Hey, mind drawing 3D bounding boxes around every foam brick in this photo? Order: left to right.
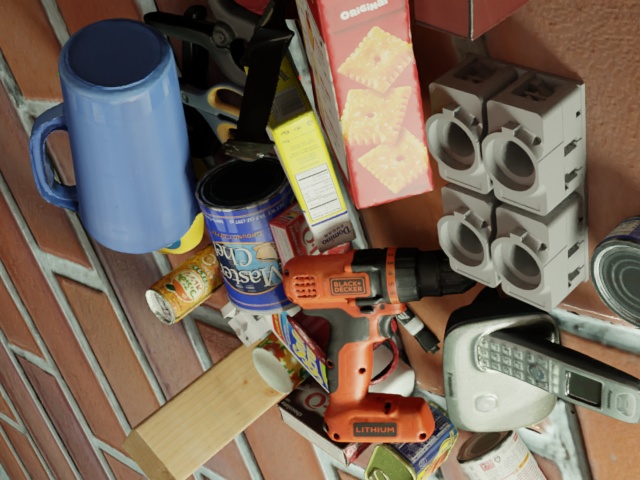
[{"bbox_3d":[0.107,-0.182,0.737,0.053,0.078,0.051,26,140,35],"label":"foam brick"}]

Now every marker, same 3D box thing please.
[{"bbox_3d":[0.080,0.069,1.094,0.121,0.020,0.020,49,150,6],"label":"marker"}]

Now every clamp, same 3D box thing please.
[{"bbox_3d":[-0.130,-0.151,1.135,0.210,0.036,0.164,-15,108,54],"label":"clamp"},{"bbox_3d":[-0.095,-0.197,1.018,0.171,0.039,0.120,49,141,-1],"label":"clamp"}]

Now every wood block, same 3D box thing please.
[{"bbox_3d":[-0.142,0.224,1.377,0.090,0.205,0.091,49,150,6],"label":"wood block"}]

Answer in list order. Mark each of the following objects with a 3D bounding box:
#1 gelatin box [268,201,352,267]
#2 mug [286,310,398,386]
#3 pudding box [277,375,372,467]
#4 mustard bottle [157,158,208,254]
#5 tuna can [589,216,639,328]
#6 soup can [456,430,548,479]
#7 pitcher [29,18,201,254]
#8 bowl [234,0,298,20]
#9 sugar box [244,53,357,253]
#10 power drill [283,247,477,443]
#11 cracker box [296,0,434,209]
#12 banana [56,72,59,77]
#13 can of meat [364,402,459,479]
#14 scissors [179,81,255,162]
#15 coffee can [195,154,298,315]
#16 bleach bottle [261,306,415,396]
[{"bbox_3d":[-0.007,0.001,1.089,0.030,0.073,0.089,18,135,44],"label":"gelatin box"},{"bbox_3d":[0.033,0.096,1.104,0.117,0.081,0.093,48,171,15],"label":"mug"},{"bbox_3d":[0.020,0.201,1.245,0.114,0.089,0.039,26,142,38],"label":"pudding box"},{"bbox_3d":[-0.181,-0.037,1.304,0.096,0.058,0.192,45,150,13],"label":"mustard bottle"},{"bbox_3d":[0.247,0.027,0.805,0.086,0.033,0.086,35,146,28],"label":"tuna can"},{"bbox_3d":[0.191,0.243,1.076,0.102,0.068,0.069,56,150,-6],"label":"soup can"},{"bbox_3d":[-0.205,-0.104,1.087,0.145,0.149,0.243,40,153,23],"label":"pitcher"},{"bbox_3d":[-0.050,-0.249,0.905,0.162,0.055,0.162,34,145,28],"label":"bowl"},{"bbox_3d":[-0.015,-0.078,0.978,0.176,0.048,0.093,65,-177,-50],"label":"sugar box"},{"bbox_3d":[0.064,0.097,1.009,0.184,0.057,0.188,-2,106,15],"label":"power drill"},{"bbox_3d":[0.026,-0.158,0.812,0.164,0.072,0.214,-108,5,-53],"label":"cracker box"},{"bbox_3d":[-0.243,-0.159,1.262,0.198,0.037,0.069,21,172,44],"label":"banana"},{"bbox_3d":[0.102,0.236,1.176,0.057,0.083,0.102,40,148,19],"label":"can of meat"},{"bbox_3d":[-0.125,-0.132,1.100,0.202,0.016,0.096,14,131,43],"label":"scissors"},{"bbox_3d":[-0.065,-0.006,1.132,0.103,0.102,0.140,23,139,41],"label":"coffee can"},{"bbox_3d":[-0.006,0.108,1.214,0.251,0.068,0.103,40,147,26],"label":"bleach bottle"}]
